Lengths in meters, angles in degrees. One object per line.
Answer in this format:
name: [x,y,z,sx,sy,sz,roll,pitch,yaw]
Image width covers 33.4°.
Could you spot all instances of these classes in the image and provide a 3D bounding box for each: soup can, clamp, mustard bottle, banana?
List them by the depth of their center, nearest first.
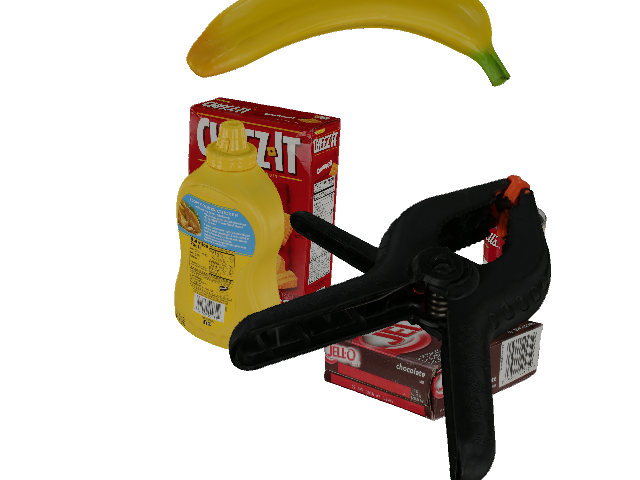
clamp: [0.058,0.032,0.469,0.120,0.039,0.171,37,55,24]
banana: [0.020,-0.129,0.623,0.197,0.069,0.037,-1,-15,-14]
mustard bottle: [-0.076,-0.007,0.884,0.096,0.192,0.058,20,31,30]
clamp: [0.063,0.045,1.029,0.210,0.164,0.036,8,-44,2]
soup can: [0.219,0.016,1.215,0.068,0.102,0.068,-2,30,1]

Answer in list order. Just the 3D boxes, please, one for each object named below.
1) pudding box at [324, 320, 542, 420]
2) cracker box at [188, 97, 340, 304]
pudding box: [0.071,0.071,0.672,0.090,0.039,0.113,15,18,43]
cracker box: [-0.069,-0.042,1.215,0.164,0.214,0.072,13,22,26]
